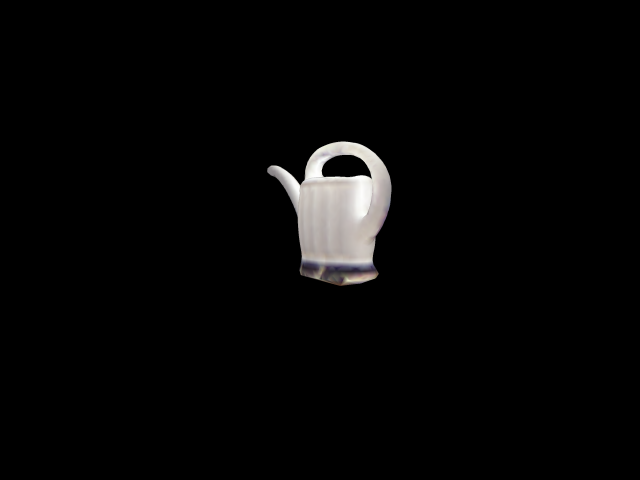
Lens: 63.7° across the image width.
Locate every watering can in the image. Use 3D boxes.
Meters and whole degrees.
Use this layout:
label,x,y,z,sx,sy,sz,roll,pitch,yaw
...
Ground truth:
label,x,y,z,sx,sy,sz,roll,pitch,yaw
watering can,0.003,-0.043,0.850,0.104,0.224,0.347,0,2,-32
